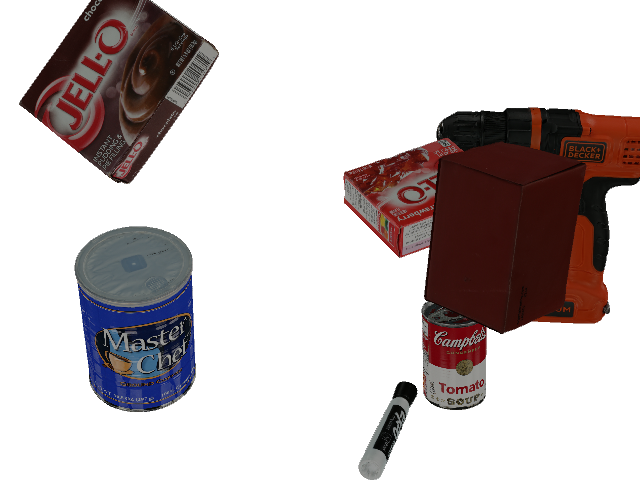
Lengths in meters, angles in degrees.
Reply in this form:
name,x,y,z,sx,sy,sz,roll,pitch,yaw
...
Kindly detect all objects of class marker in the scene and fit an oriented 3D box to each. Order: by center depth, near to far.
name,x,y,z,sx,sy,sz,roll,pitch,yaw
marker,0.056,0.149,0.857,0.020,0.020,0.121,0,24,20

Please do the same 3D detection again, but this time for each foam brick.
name,x,y,z,sx,sy,sz,roll,pitch,yaw
foam brick,0.089,-0.003,0.520,0.052,0.078,0.051,-16,30,-41

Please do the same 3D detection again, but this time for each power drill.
name,x,y,z,sx,sy,sz,roll,pitch,yaw
power drill,0.186,-0.022,0.910,0.184,0.188,0.057,4,28,4

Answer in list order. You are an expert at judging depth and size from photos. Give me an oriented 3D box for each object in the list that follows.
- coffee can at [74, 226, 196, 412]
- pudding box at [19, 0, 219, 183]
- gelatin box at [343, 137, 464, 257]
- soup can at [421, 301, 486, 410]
name,x,y,z,sx,sy,sz,roll,pitch,yaw
coffee can,-0.167,0.073,0.979,0.103,0.140,0.103,2,40,-2
pudding box,-0.136,-0.109,0.723,0.090,0.113,0.039,37,2,17
gelatin box,0.071,-0.031,0.723,0.089,0.030,0.073,-20,41,-21
soup can,0.140,0.117,1.117,0.068,0.102,0.068,-3,23,1
